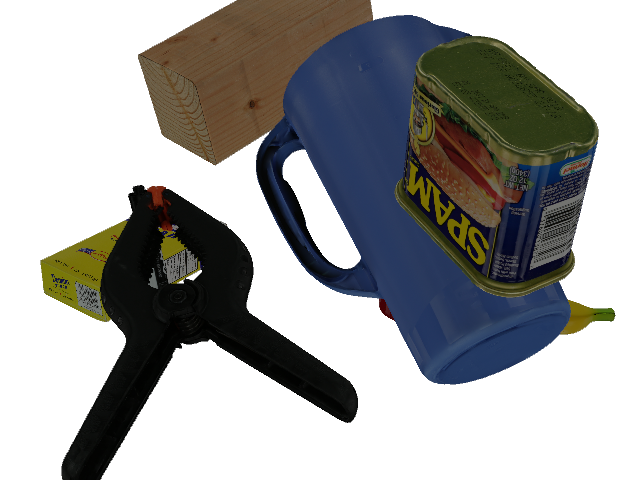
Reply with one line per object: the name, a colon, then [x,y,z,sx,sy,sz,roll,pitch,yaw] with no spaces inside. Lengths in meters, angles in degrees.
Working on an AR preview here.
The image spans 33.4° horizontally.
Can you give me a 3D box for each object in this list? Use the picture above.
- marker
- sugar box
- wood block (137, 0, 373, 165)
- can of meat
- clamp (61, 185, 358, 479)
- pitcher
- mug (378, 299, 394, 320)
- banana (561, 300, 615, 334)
marker: [-0.140,0.013,0.890,0.020,0.121,0.020,-8,15,2]
sugar box: [-0.186,0.017,1.088,0.093,0.048,0.175,21,37,32]
wood block: [-0.053,-0.169,0.996,0.205,0.091,0.090,-35,45,-26]
can of meat: [0.083,-0.038,0.515,0.057,0.084,0.102,-19,47,-22]
clamp: [-0.070,0.046,0.636,0.164,0.210,0.036,-9,-42,-1]
pitcher: [0.066,-0.022,0.753,0.144,0.243,0.149,-7,-28,-32]
mug: [0.122,0.048,1.235,0.117,0.081,0.093,12,25,20]
banana: [0.172,0.050,1.002,0.198,0.037,0.069,24,17,38]
